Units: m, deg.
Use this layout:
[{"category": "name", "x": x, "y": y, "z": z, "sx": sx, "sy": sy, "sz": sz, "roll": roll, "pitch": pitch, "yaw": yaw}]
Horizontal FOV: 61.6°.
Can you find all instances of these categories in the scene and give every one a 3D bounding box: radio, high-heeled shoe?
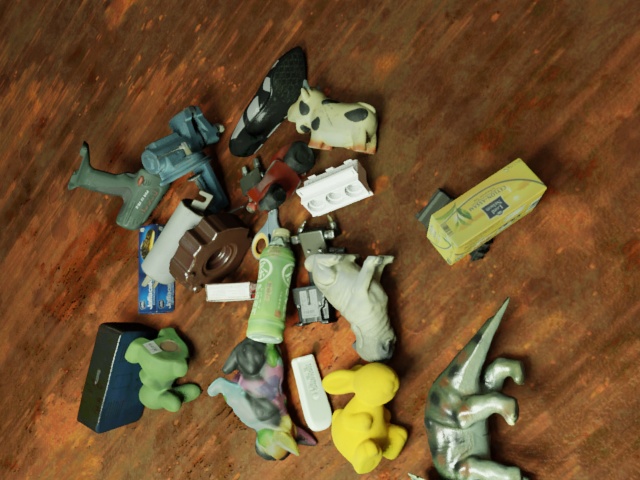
[{"category": "radio", "x": -0.444, "y": 0.299, "z": 1.200, "sx": 0.073, "sy": 0.131, "sz": 0.229, "roll": 17, "pitch": 93, "yaw": 29}, {"category": "high-heeled shoe", "x": -0.114, "y": -0.287, "z": 1.137, "sx": 0.145, "sy": 0.086, "sz": 0.248, "roll": 5, "pitch": 68, "yaw": 58}]

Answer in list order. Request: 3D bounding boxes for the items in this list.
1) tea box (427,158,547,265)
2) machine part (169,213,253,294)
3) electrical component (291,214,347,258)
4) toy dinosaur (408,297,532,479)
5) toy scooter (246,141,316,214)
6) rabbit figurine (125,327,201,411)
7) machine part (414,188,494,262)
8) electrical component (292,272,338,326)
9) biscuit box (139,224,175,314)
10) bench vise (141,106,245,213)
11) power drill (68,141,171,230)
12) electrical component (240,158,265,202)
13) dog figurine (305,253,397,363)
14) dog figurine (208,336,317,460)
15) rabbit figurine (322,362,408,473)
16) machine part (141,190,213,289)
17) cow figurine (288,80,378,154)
[{"category": "tea box", "x": 0.258, "y": -0.042, "z": 0.846, "sx": 0.170, "sy": 0.098, "sz": 0.068, "roll": -32, "pitch": 69, "yaw": -6}, {"category": "machine part", "x": -0.216, "y": 0.026, "z": 1.084, "sx": 0.056, "sy": 0.179, "sz": 0.179, "roll": 41, "pitch": 104, "yaw": 22}, {"category": "electrical component", "x": -0.003, "y": -0.002, "z": 1.047, "sx": 0.102, "sy": 0.045, "sz": 0.078, "roll": -15, "pitch": 107, "yaw": 26}, {"category": "toy dinosaur", "x": 0.228, "y": 0.298, "z": 0.855, "sx": 0.192, "sy": 0.131, "sz": 0.404, "roll": -5, "pitch": 76, "yaw": 27}, {"category": "toy scooter", "x": -0.088, "y": -0.112, "z": 1.061, "sx": 0.135, "sy": 0.075, "sz": 0.184, "roll": -27, "pitch": 27, "yaw": 52}, {"category": "rabbit figurine", "x": -0.336, "y": 0.301, "z": 1.172, "sx": 0.159, "sy": 0.121, "sz": 0.170, "roll": 29, "pitch": 117, "yaw": 20}, {"category": "machine part", "x": 0.234, "y": -0.024, "z": 0.924, "sx": 0.084, "sy": 0.039, "sz": 0.139, "roll": -48, "pitch": 64, "yaw": 12}, {"category": "electrical component", "x": -0.010, "y": 0.105, "z": 1.036, "sx": 0.075, "sy": 0.047, "sz": 0.119, "roll": -7, "pitch": 83, "yaw": 27}, {"category": "biscuit box", "x": -0.373, "y": 0.067, "z": 1.226, "sx": 0.063, "sy": 0.059, "sz": 0.202, "roll": -6, "pitch": 82, "yaw": 28}, {"category": "bench vise", "x": -0.259, "y": -0.153, "z": 1.145, "sx": 0.129, "sy": 0.224, "sz": 0.240, "roll": -21, "pitch": 106, "yaw": 29}, {"category": "power drill", "x": -0.447, "y": -0.151, "z": 1.223, "sx": 0.086, "sy": 0.207, "sz": 0.232, "roll": 34, "pitch": 101, "yaw": 59}, {"category": "electrical component", "x": -0.139, "y": -0.123, "z": 1.135, "sx": 0.063, "sy": 0.021, "sz": 0.094, "roll": -30, "pitch": 61, "yaw": 29}, {"category": "dog figurine", "x": 0.052, "y": 0.119, "z": 0.961, "sx": 0.173, "sy": 0.121, "sz": 0.190, "roll": 3, "pitch": 90, "yaw": 33}, {"category": "dog figurine", "x": -0.090, "y": 0.308, "z": 1.028, "sx": 0.219, "sy": 0.108, "sz": 0.191, "roll": 36, "pitch": 99, "yaw": 22}, {"category": "rabbit figurine", "x": 0.086, "y": 0.279, "z": 0.927, "sx": 0.163, "sy": 0.122, "sz": 0.173, "roll": 42, "pitch": 127, "yaw": 47}, {"category": "machine part", "x": -0.288, "y": 0.003, "z": 1.091, "sx": 0.079, "sy": 0.079, "sz": 0.243, "roll": 42, "pitch": 104, "yaw": 25}, {"category": "cow figurine", "x": 0.021, "y": -0.236, "z": 1.034, "sx": 0.195, "sy": 0.085, "sz": 0.127, "roll": 13, "pitch": 97, "yaw": 31}]
